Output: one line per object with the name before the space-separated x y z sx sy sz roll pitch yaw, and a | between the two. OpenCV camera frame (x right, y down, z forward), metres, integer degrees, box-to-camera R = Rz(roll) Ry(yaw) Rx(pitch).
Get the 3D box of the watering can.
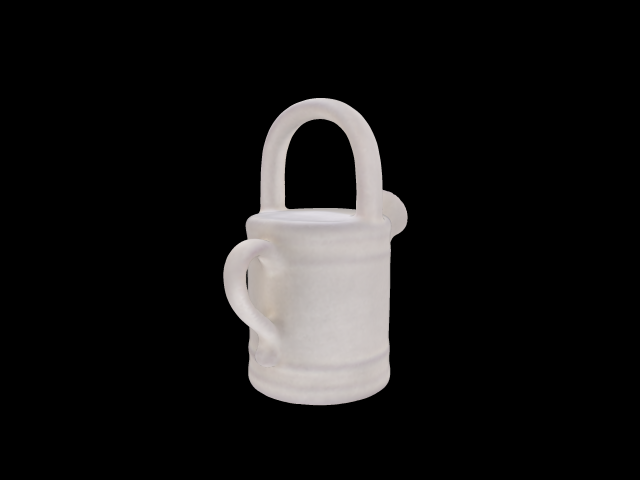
watering can | 0.002 0.001 0.401 0.100 0.194 0.173 2 9 16
